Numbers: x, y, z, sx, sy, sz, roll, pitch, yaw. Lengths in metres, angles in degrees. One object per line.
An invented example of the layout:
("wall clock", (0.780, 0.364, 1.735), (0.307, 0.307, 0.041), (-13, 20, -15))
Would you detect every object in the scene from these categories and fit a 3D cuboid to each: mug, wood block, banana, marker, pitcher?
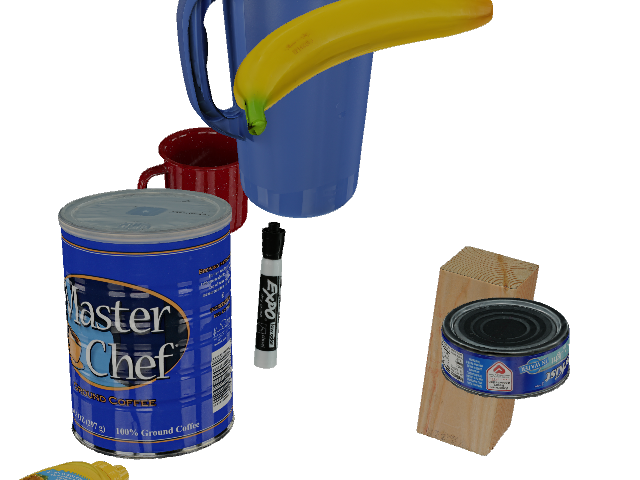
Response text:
("mug", (-0.123, -0.053, 1.051), (0.117, 0.081, 0.093), (-13, 34, -25))
("wood block", (0.178, 0.124, 1.211), (0.090, 0.206, 0.090), (16, 23, 24))
("banana", (0.017, -0.121, 0.665), (0.197, 0.070, 0.037), (-31, -28, -25))
("marker", (-0.041, 0.044, 0.865), (0.020, 0.121, 0.020), (4, 15, -1))
("pitcher", (-0.027, -0.139, 0.902), (0.149, 0.243, 0.145), (10, 40, 10))

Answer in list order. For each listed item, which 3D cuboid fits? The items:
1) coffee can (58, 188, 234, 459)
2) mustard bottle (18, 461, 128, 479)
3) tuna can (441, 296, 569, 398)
("coffee can", (-0.105, 0.048, 0.656), (0.103, 0.140, 0.103), (0, 16, 0))
("mustard bottle", (-0.220, 0.223, 0.853), (0.096, 0.058, 0.191), (7, 15, 28))
("tuna can", (0.123, 0.070, 0.713), (0.086, 0.034, 0.086), (-3, 22, 1))
